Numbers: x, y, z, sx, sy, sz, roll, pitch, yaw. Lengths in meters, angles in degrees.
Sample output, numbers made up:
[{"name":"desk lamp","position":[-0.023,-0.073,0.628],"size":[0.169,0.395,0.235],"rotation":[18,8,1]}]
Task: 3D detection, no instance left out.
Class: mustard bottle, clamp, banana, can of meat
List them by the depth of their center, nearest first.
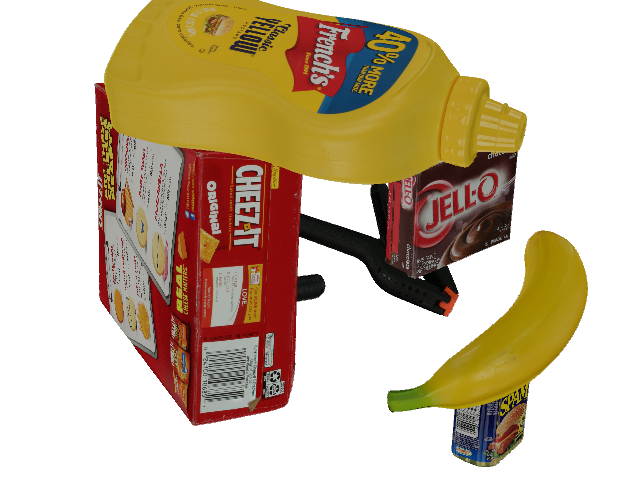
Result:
[{"name":"mustard bottle","position":[0.002,-0.070,0.507],"size":[0.192,0.058,0.096],"rotation":[14,43,16]},{"name":"banana","position":[0.115,0.042,0.612],"size":[0.070,0.037,0.197],"rotation":[14,33,32]},{"name":"clamp","position":[-0.086,0.049,1.062],"size":[0.120,0.039,0.171],"rotation":[15,20,30]},{"name":"can of meat","position":[0.179,0.178,1.117],"size":[0.058,0.084,0.101],"rotation":[13,19,32]},{"name":"clamp","position":[0.067,0.012,1.208],"size":[0.164,0.036,0.210],"rotation":[-17,51,-36]}]

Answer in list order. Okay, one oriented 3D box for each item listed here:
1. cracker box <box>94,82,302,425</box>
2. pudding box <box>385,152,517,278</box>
[{"name":"cracker box","position":[-0.085,-0.005,0.686],"size":[0.072,0.164,0.214],"rotation":[-6,20,-25]},{"name":"pudding box","position":[0.103,-0.031,0.836],"size":[0.113,0.090,0.039],"rotation":[-21,35,-35]}]
